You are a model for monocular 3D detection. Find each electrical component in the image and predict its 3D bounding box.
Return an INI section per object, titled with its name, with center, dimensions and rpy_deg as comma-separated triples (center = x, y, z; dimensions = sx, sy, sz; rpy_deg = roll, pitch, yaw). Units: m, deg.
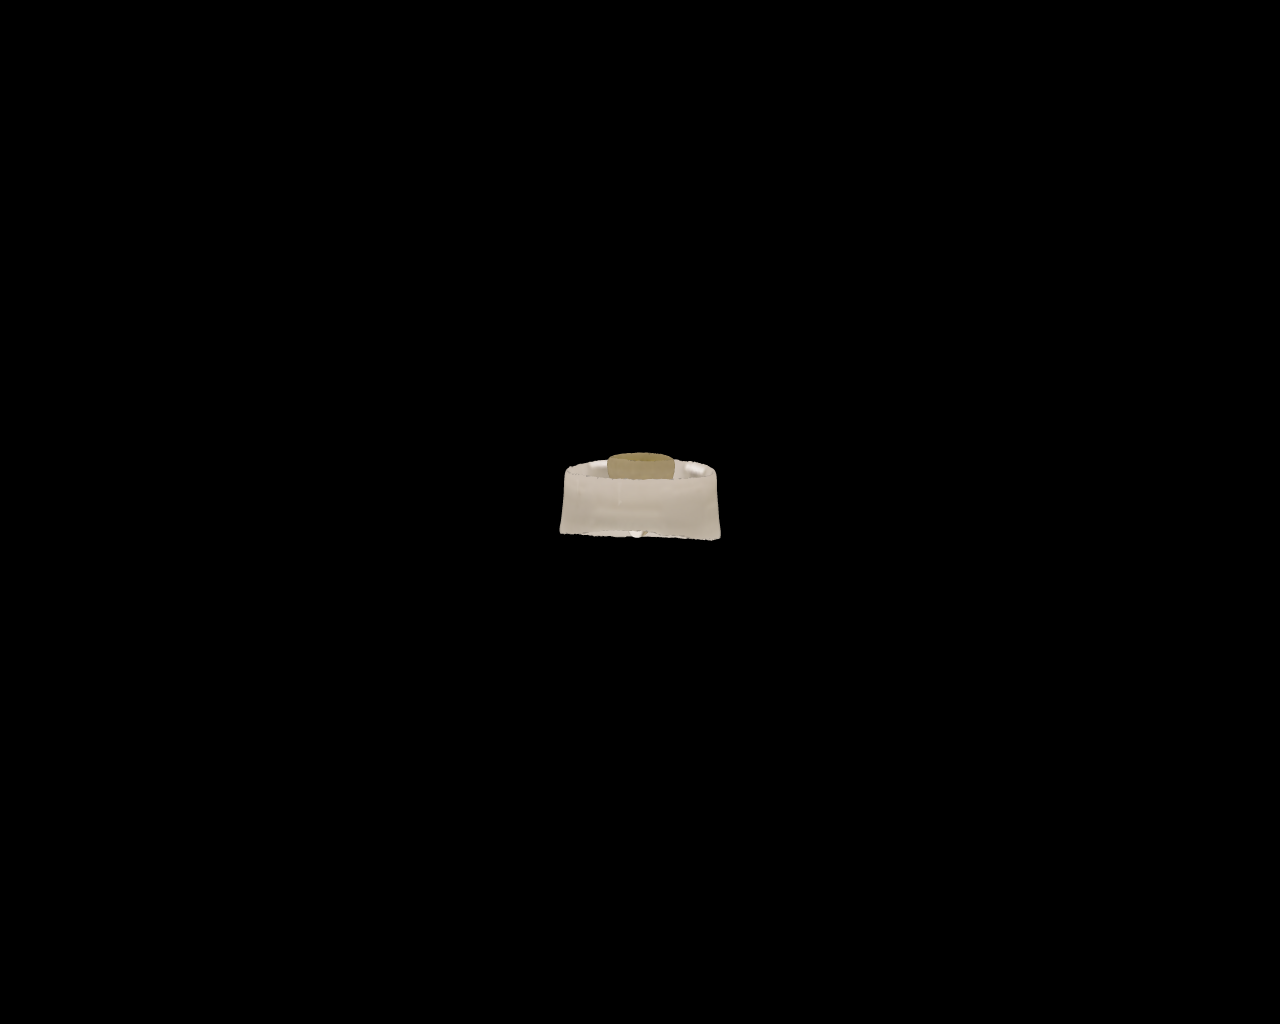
[electrical component]
center = 0.001, -0.003, 0.650
dimensions = 0.099, 0.064, 0.099
rpy_deg = 0, 11, 0
